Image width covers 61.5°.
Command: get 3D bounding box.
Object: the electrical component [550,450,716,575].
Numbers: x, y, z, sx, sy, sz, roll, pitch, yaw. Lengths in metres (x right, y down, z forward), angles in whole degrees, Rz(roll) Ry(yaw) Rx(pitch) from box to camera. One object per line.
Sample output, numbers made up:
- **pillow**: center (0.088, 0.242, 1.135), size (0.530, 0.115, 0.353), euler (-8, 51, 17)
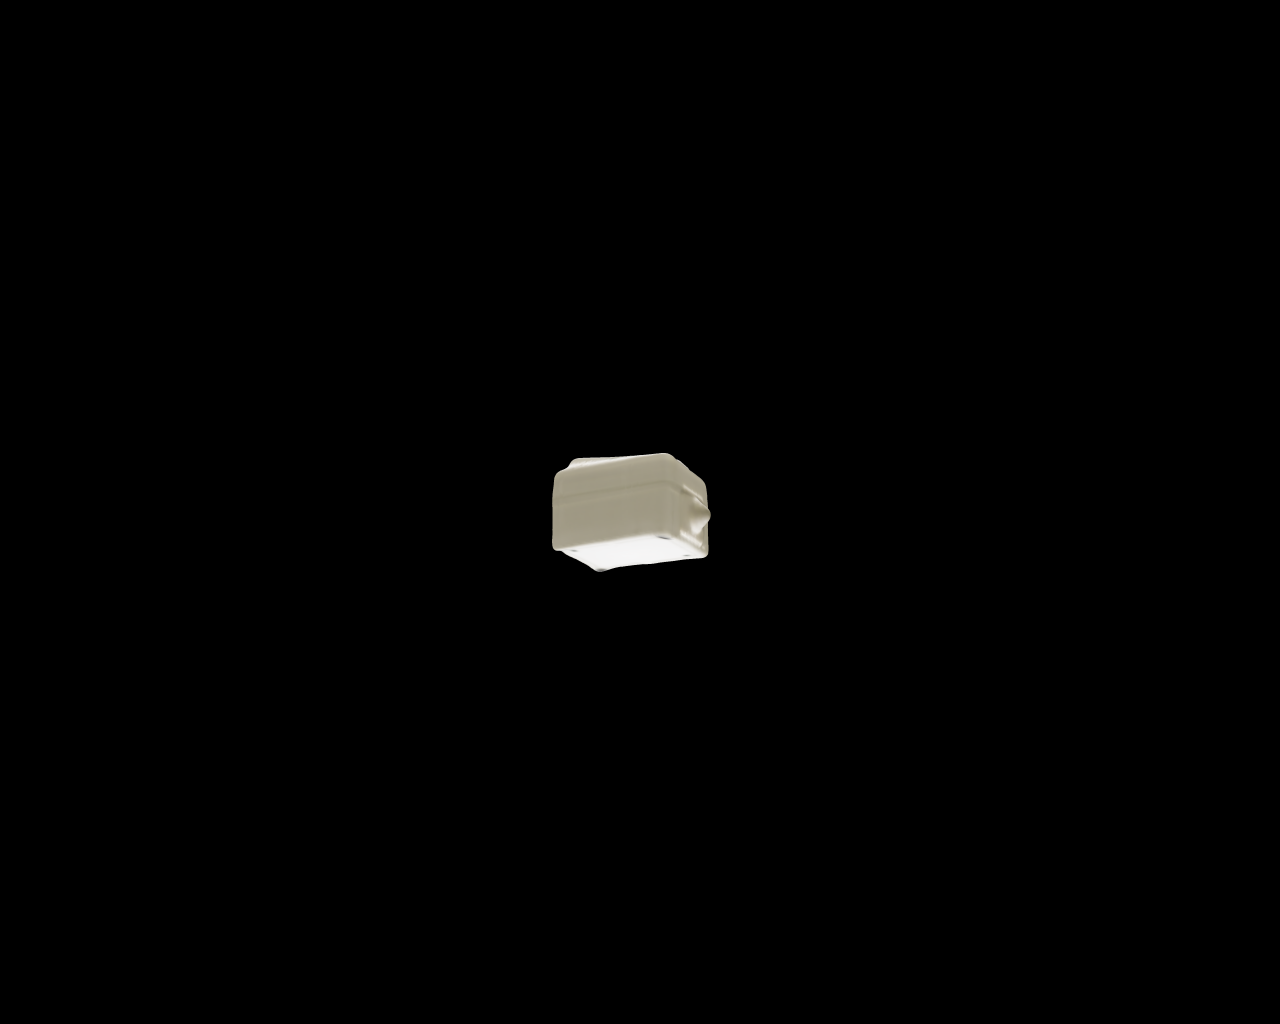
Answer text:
- **electrical component**: center (0.001, -0.003, 0.650), size (0.096, 0.061, 0.061), euler (-8, -19, 24)
